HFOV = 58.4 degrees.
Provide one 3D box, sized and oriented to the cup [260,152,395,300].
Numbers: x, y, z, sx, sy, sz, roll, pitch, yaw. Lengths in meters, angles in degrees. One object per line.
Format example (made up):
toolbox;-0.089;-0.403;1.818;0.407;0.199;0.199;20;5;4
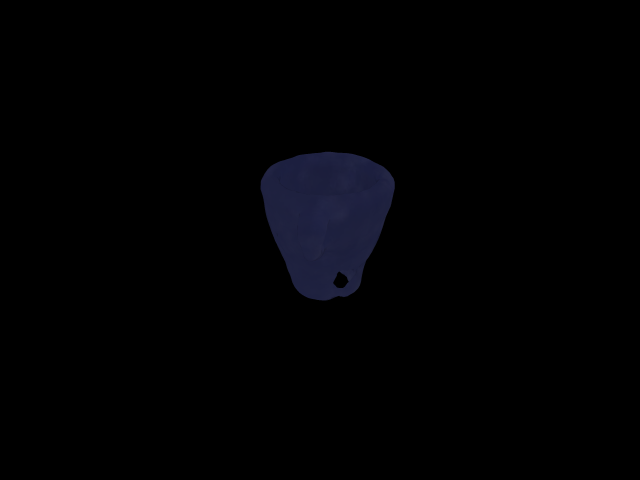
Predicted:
cup;0.004;0.001;0.400;0.091;0.095;0.118;4;29;7
